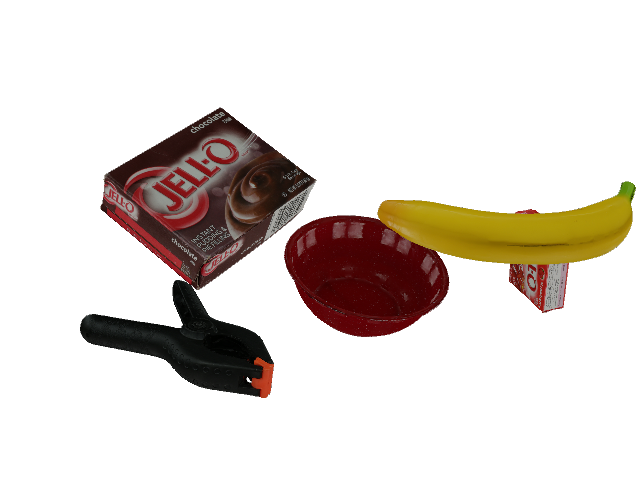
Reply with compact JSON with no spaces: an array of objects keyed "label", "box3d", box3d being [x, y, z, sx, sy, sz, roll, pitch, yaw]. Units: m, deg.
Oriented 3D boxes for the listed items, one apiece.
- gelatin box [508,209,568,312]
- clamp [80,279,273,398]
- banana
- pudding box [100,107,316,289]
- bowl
[{"label":"gelatin box","box3d":[0.234,0.021,1.145,0.030,0.089,0.073,-11,30,-18]},{"label":"clamp","box3d":[-0.102,0.080,0.898,0.172,0.039,0.120,21,34,24]},{"label":"banana","box3d":[0.143,-0.009,0.771,0.197,0.037,0.069,-3,29,-7]},{"label":"pudding box","box3d":[-0.073,-0.030,0.701,0.090,0.039,0.113,39,46,16]},{"label":"bowl","box3d":[0.040,0.044,1.039,0.162,0.055,0.162,8,35,-6]}]
